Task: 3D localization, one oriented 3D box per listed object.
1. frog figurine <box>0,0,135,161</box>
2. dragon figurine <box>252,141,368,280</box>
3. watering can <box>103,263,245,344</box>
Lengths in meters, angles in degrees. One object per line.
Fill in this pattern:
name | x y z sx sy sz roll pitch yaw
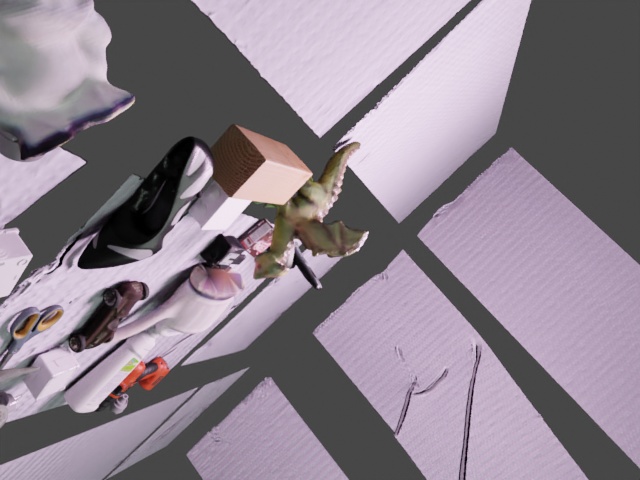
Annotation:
frog figurine | -0.251 -0.169 0.443 0.138 0.124 0.156 -28 125 -19
dragon figurine | 0.003 -0.058 1.147 0.414 0.245 0.119 -35 159 -18
watering can | -0.315 0.154 1.196 0.221 0.105 0.348 -49 156 25
